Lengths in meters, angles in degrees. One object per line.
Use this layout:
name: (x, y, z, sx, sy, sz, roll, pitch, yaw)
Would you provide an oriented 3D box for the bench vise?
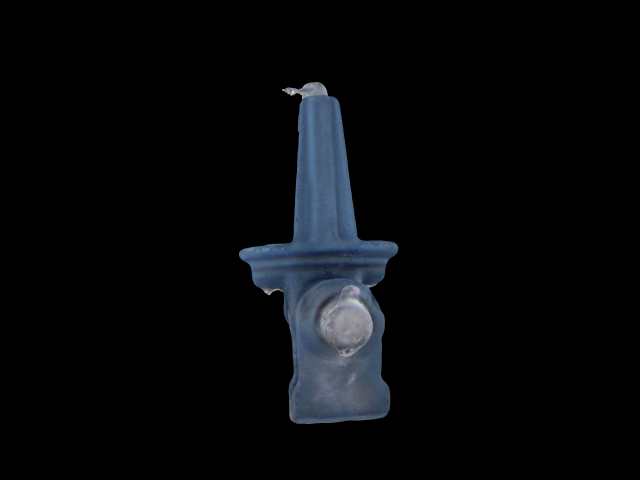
bench vise: (0.015, 0.000, 0.405, 0.122, 0.220, 0.206, -6, 15, -24)
